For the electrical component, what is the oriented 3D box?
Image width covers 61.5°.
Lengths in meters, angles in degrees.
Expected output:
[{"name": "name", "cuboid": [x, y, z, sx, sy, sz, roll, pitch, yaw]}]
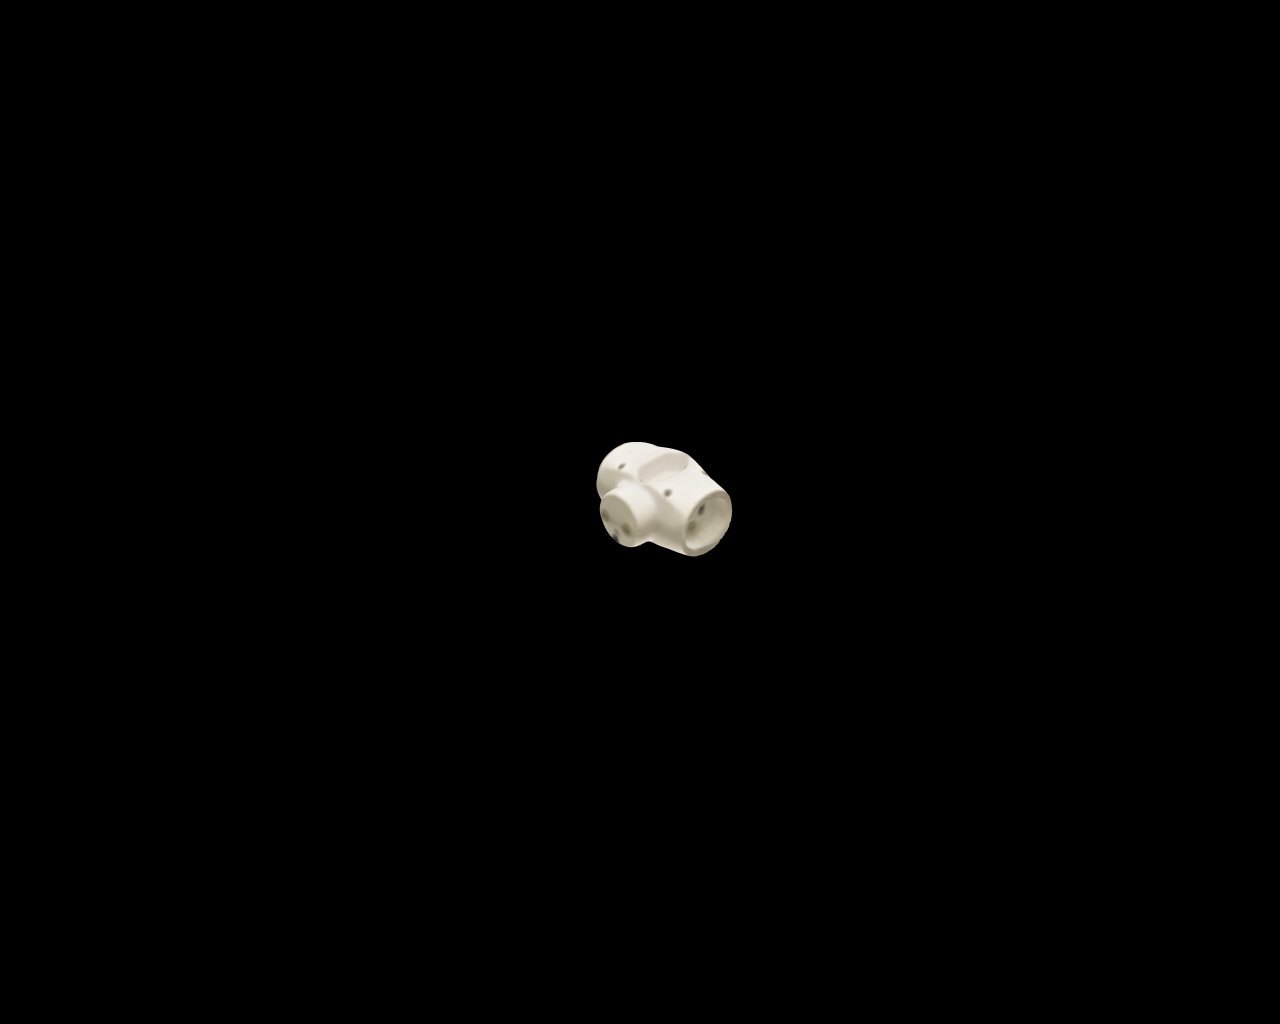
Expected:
[{"name": "electrical component", "cuboid": [0.001, -0.003, 0.650, 0.079, 0.043, 0.077, -27, 44, -33]}]
